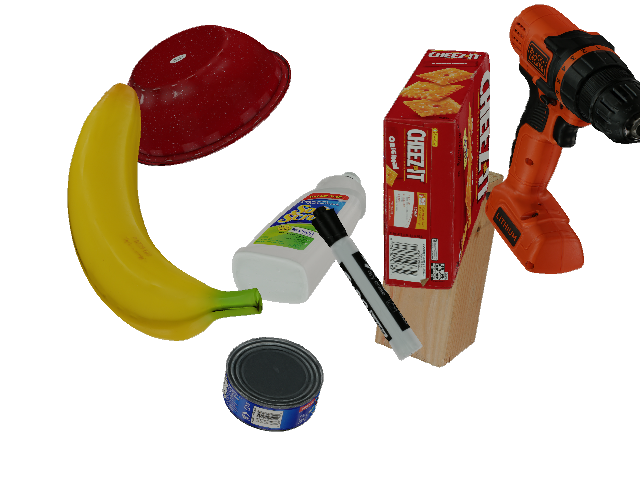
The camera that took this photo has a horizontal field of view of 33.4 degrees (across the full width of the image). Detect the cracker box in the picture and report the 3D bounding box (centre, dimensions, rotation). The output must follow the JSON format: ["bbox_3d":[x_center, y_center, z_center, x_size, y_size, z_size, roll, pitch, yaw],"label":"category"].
[{"bbox_3d":[0.115,-0.074,1.013,0.072,0.164,0.213,5,27,16],"label":"cracker box"}]

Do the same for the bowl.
[{"bbox_3d":[-0.109,-0.135,0.912,0.162,0.055,0.162,-18,38,14],"label":"bowl"}]

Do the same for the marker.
[{"bbox_3d":[0.030,0.028,0.741,0.020,0.121,0.020,-31,-11,-7],"label":"marker"}]

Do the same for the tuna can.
[{"bbox_3d":[-0.042,0.125,0.932,0.086,0.034,0.086,8,36,-6],"label":"tuna can"}]

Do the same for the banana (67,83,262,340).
[{"bbox_3d":[-0.097,-0.011,0.555,0.069,0.037,0.198,-25,50,-12],"label":"banana"}]

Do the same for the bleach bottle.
[{"bbox_3d":[-0.013,-0.017,1.340,0.103,0.068,0.250,9,34,20],"label":"bleach bottle"}]

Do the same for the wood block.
[{"bbox_3d":[0.131,0.022,1.189,0.090,0.206,0.090,19,25,28],"label":"wood block"}]

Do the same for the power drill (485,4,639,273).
[{"bbox_3d":[0.190,-0.070,0.833,0.057,0.188,0.184,-2,34,-15],"label":"power drill"}]
